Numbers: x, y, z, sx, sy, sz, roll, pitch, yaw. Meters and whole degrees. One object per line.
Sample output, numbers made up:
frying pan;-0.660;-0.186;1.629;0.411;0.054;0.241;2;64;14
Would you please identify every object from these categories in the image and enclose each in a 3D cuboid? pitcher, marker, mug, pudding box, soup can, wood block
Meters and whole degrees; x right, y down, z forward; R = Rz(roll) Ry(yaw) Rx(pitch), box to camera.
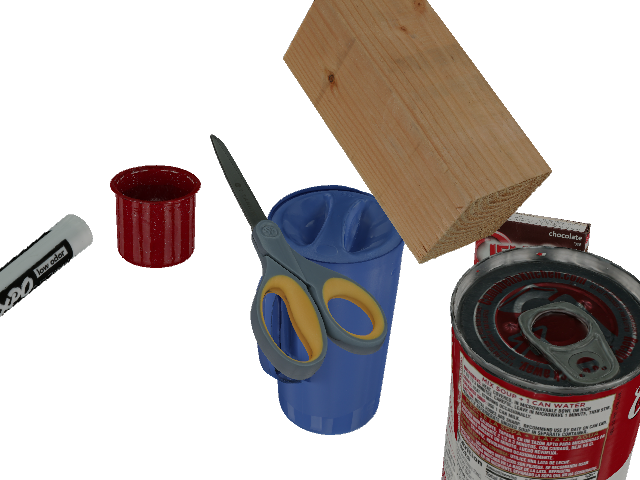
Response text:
pitcher;0.005;0.080;1.066;0.149;0.243;0.145;-2;35;-6
marker;-0.155;0.027;0.505;0.020;0.020;0.121;0;33;40
mug;-0.175;-0.029;1.131;0.093;0.081;0.117;-1;28;-10
pudding box;0.215;0.020;1.093;0.114;0.090;0.039;8;23;17
soup can;0.077;0.062;0.377;0.068;0.102;0.068;-1;39;1
wood block;0.071;-0.099;0.829;0.090;0.206;0.091;-20;-21;-35

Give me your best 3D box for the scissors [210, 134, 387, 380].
scissors;-0.015;0.005;0.693;0.096;0.202;0.016;5;-44;-20
